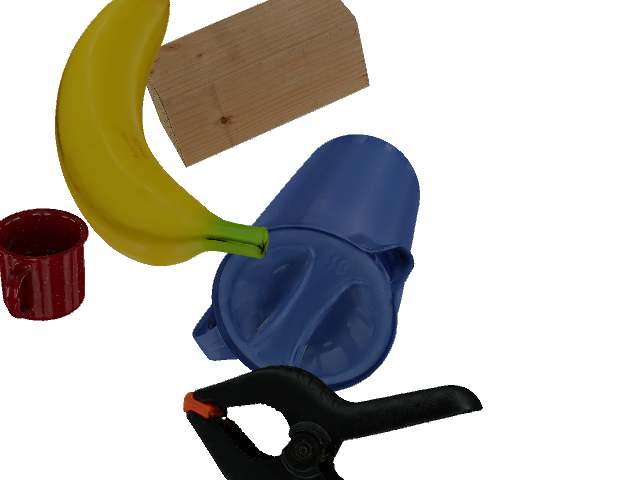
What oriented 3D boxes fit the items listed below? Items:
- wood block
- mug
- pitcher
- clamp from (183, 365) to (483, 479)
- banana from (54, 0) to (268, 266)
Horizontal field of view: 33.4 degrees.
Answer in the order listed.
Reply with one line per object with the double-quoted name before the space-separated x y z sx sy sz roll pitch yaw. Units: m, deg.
"wood block" -0.066 -0.170 1.074 0.206 0.091 0.090 -25 47 -9
"mug" -0.279 0.032 1.055 0.093 0.081 0.117 9 32 5
"pitcher" 0.002 0.007 0.846 0.149 0.145 0.242 16 27 6
"clamp" -0.001 0.129 0.601 0.172 0.120 0.039 8 -11 24
"banana" -0.081 -0.051 0.465 0.069 0.037 0.198 -7 46 -19
